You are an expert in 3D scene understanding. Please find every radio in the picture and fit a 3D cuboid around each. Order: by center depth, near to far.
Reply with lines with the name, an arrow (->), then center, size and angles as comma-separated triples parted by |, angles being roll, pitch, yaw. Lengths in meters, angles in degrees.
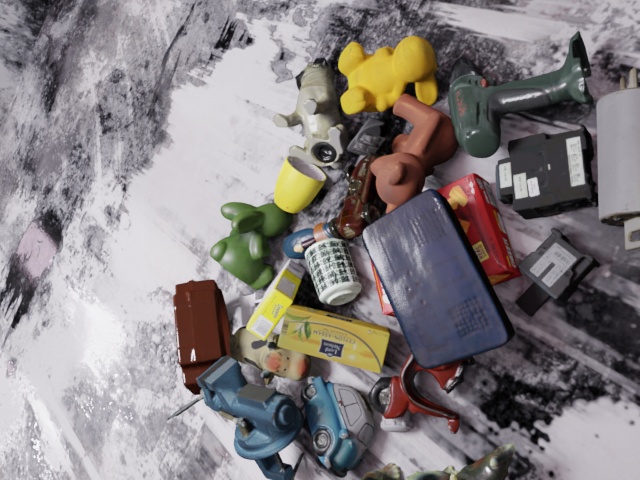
radio -> 0.160, 0.057, 0.752 | 0.131, 0.073, 0.229 | -28, 72, 18

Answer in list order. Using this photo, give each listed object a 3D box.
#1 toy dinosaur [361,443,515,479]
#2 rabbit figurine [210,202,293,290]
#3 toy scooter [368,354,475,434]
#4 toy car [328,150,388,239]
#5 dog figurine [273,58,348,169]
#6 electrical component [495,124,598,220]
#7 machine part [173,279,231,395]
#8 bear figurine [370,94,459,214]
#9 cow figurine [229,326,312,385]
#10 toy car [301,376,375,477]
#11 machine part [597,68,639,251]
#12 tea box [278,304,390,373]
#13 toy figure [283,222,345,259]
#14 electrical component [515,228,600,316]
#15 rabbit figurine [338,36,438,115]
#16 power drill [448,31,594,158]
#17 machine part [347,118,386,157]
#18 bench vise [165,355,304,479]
toy dinosaur -> 0.092, 0.381, 0.747 | 0.405, 0.192, 0.131 | -23, 62, 31
rabbit figurine -> -0.137, -0.014, 1.082 | 0.170, 0.159, 0.121 | -49, 42, -1
toy scooter -> 0.171, 0.208, 0.805 | 0.135, 0.075, 0.184 | 34, 89, 20
toy car -> 0.070, -0.086, 0.942 | 0.089, 0.053, 0.202 | -24, 38, 40
dog figurine -> 0.010, -0.250, 1.062 | 0.121, 0.172, 0.190 | -7, 38, 27
electrical component -> 0.324, -0.094, 0.779 | 0.134, 0.058, 0.115 | -8, 71, 37
machine part -> -0.222, 0.190, 1.048 | 0.087, 0.201, 0.201 | -9, 67, -5
bear figurine -> 0.133, -0.130, 0.860 | 0.132, 0.120, 0.196 | 29, 57, 30
cow figurine -> -0.093, 0.206, 0.984 | 0.195, 0.127, 0.085 | 9, 87, 42
toy car -> 0.037, 0.295, 0.883 | 0.103, 0.109, 0.162 | -23, 50, 6
machine part -> 0.406, -0.106, 0.704 | 0.079, 0.079, 0.243 | -4, 76, 38
tea box -> 0.025, 0.157, 0.876 | 0.170, 0.098, 0.068 | 14, 87, 6
toy figure -> -0.002, -0.005, 1.012 | 0.154, 0.057, 0.064 | -20, 42, 37
electrical component -> 0.318, 0.051, 0.751 | 0.119, 0.047, 0.075 | -48, 53, 16
rabbit figurine -> 0.134, -0.280, 0.918 | 0.173, 0.162, 0.122 | -23, 61, 57
power drill -> 0.291, -0.234, 0.808 | 0.207, 0.085, 0.232 | -9, 48, 28
machine part -> 0.084, -0.182, 0.967 | 0.084, 0.039, 0.139 | -47, 12, 14
bench vise -> -0.109, 0.314, 0.888 | 0.224, 0.129, 0.240 | -9, 112, 34
